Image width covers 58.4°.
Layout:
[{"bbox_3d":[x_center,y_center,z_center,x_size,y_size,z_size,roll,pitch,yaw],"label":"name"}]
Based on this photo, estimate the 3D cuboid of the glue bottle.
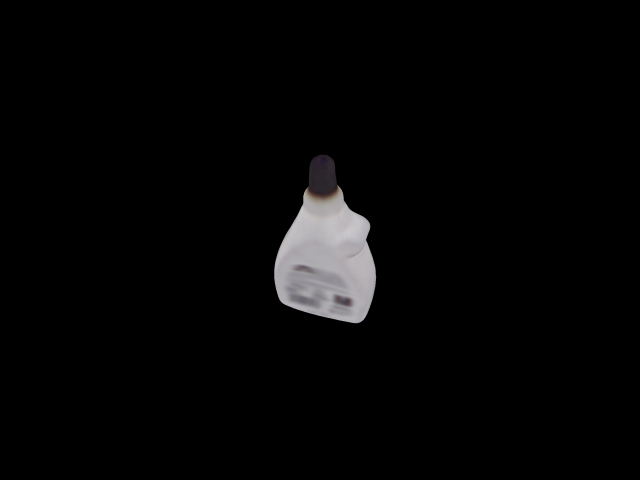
[{"bbox_3d":[0.004,0.001,0.400,0.078,0.173,0.037,14,58,10],"label":"glue bottle"}]
